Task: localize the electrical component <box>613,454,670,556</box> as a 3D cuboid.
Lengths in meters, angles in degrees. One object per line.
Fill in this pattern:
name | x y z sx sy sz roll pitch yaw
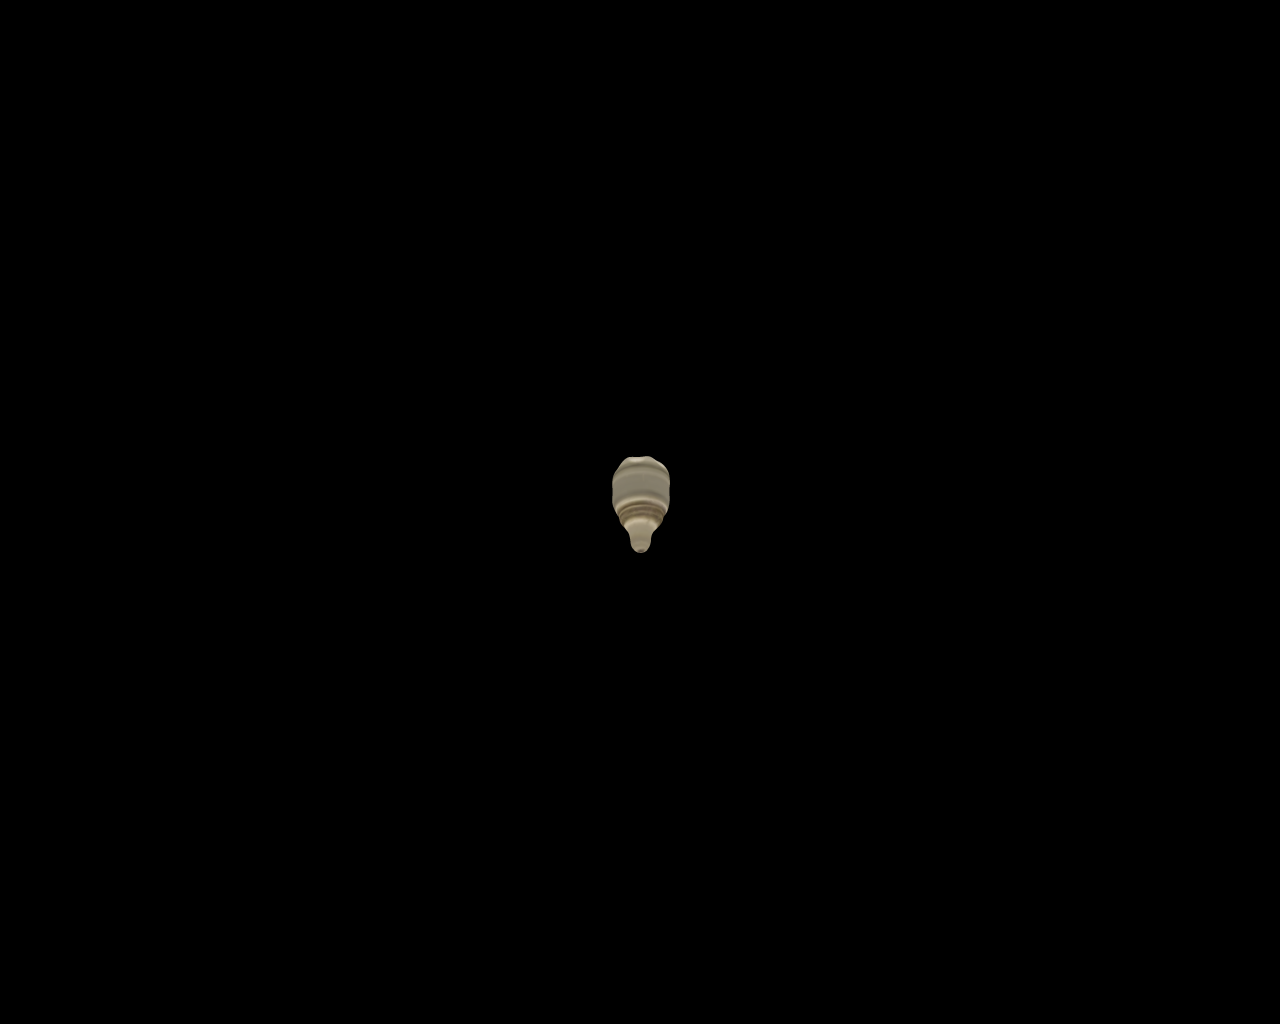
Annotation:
electrical component | 0.001 -0.003 0.650 0.035 0.061 0.035 0 -31 0
